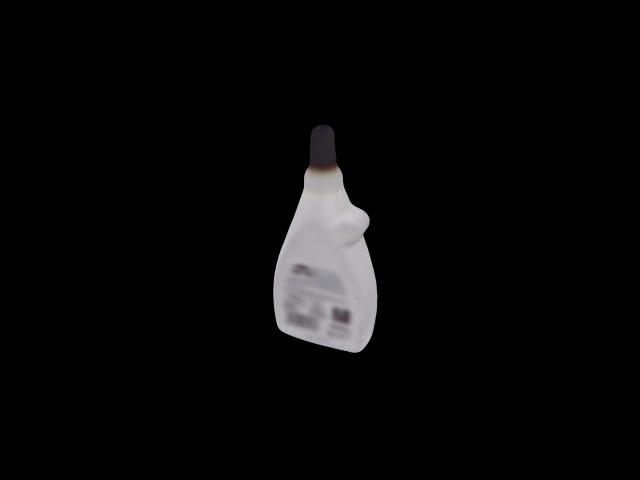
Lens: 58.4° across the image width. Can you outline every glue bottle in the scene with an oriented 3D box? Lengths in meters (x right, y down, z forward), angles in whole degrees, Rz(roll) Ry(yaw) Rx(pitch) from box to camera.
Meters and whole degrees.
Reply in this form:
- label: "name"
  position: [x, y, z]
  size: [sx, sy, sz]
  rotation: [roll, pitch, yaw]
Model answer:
- label: "glue bottle"
  position: [0.004, 0.001, 0.400]
  size: [0.078, 0.173, 0.037]
  rotation: [13, 38, 18]
